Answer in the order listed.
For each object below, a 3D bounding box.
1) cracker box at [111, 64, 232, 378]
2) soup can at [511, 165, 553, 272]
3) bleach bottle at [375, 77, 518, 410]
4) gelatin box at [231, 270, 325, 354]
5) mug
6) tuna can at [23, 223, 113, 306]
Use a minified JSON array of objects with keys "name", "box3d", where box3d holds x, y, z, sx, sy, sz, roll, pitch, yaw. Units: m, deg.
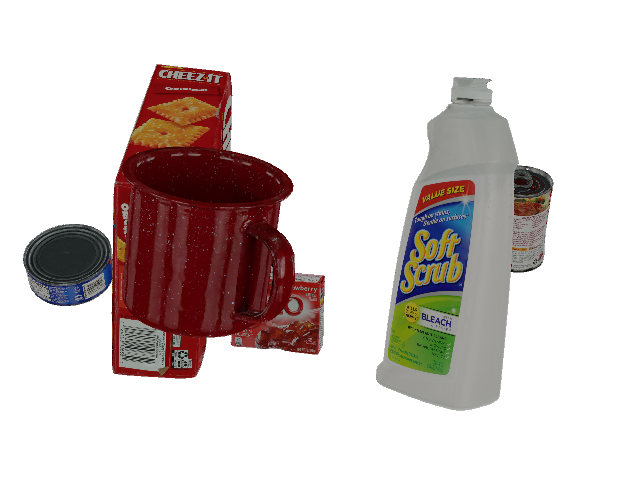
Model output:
[{"name":"cracker box","box3d":[-0.111,-0.021,0.831,0.072,0.164,0.213,5,30,-2]},{"name":"soup can","box3d":[0.222,-0.024,1.197,0.068,0.102,0.068,-1,33,1]},{"name":"bleach bottle","box3d":[0.102,-0.001,0.835,0.067,0.251,0.103,-6,14,-43]},{"name":"gelatin box","box3d":[-0.042,0.068,1.029,0.089,0.073,0.030,5,16,11]},{"name":"mug","box3d":[-0.057,0.005,0.584,0.117,0.081,0.093,26,28,36]},{"name":"tuna can","box3d":[-0.249,0.024,1.060,0.086,0.034,0.086,1,44,-1]}]
